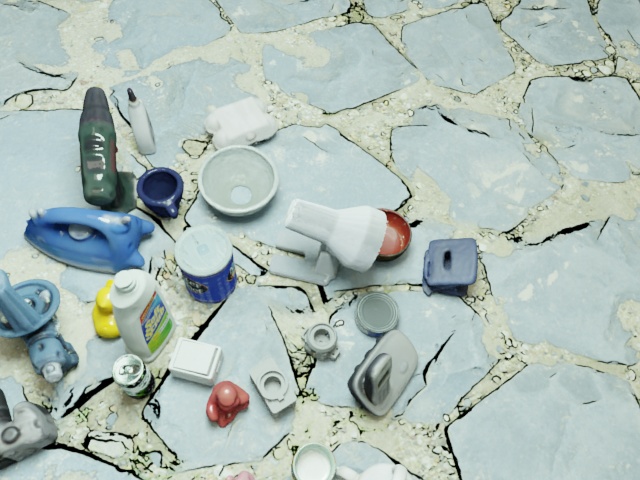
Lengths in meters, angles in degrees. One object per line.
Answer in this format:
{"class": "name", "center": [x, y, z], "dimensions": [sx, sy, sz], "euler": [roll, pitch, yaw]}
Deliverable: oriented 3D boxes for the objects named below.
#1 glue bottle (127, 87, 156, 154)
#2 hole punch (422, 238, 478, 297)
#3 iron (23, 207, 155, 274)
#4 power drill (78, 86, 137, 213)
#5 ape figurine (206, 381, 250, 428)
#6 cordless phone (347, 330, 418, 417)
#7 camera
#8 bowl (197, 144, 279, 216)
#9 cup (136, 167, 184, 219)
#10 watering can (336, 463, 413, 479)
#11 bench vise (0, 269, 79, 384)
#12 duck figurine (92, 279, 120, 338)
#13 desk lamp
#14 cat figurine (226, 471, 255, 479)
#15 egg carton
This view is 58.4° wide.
{"class": "glue bottle", "center": [-0.379, -0.258, 1.201], "dimensions": [0.037, 0.173, 0.078], "euler": [-10, 64, -9]}
{"class": "hole punch", "center": [0.257, 0.051, 1.139], "dimensions": [0.101, 0.091, 0.108], "euler": [8, 62, 0]}
{"class": "iron", "center": [-0.459, -0.022, 1.091], "dimensions": [0.258, 0.141, 0.118], "euler": [7, 62, -1]}
{"class": "power drill", "center": [-0.419, -0.150, 1.123], "dimensions": [0.075, 0.208, 0.229], "euler": [-7, 63, -8]}
{"class": "ape figurine", "center": [-0.160, 0.276, 0.988], "dimensions": [0.078, 0.092, 0.076], "euler": [-5, 63, -7]}
{"class": "cordless phone", "center": [0.118, 0.215, 0.989], "dimensions": [0.094, 0.185, 0.148], "euler": [32, 65, 12]}
{"class": "camera", "center": [-0.532, 0.298, 0.942], "dimensions": [0.143, 0.101, 0.136], "euler": [-24, 67, -16]}
{"class": "bowl", "center": [-0.168, -0.112, 1.198], "dimensions": [0.167, 0.075, 0.167], "euler": [2, 62, -4]}
{"class": "cup", "center": [-0.310, -0.077, 1.157], "dimensions": [0.092, 0.095, 0.117], "euler": [-27, 68, -17]}
{"class": "watering can", "center": [0.109, 0.402, 0.887], "dimensions": [0.173, 0.194, 0.101], "euler": [8, 62, 0]}
{"class": "bench vise", "center": [-0.481, 0.131, 0.965], "dimensions": [0.207, 0.220, 0.122], "euler": [38, 66, 15]}
{"class": "duck figurine", "center": [-0.386, 0.122, 1.053], "dimensions": [0.077, 0.086, 0.104], "euler": [5, 62, -2]}
{"class": "desk lamp", "center": [0.010, 0.004, 1.074], "dimensions": [0.203, 0.213, 0.118], "euler": [11, 62, 1]}
{"class": "cat figurine", "center": [-0.113, 0.426, 0.899], "dimensions": [0.067, 0.118, 0.127], "euler": [-28, 68, -17]}
{"class": "egg carton", "center": [-0.175, -0.254, 1.274], "dimensions": [0.150, 0.069, 0.107], "euler": [-25, 67, -16]}
